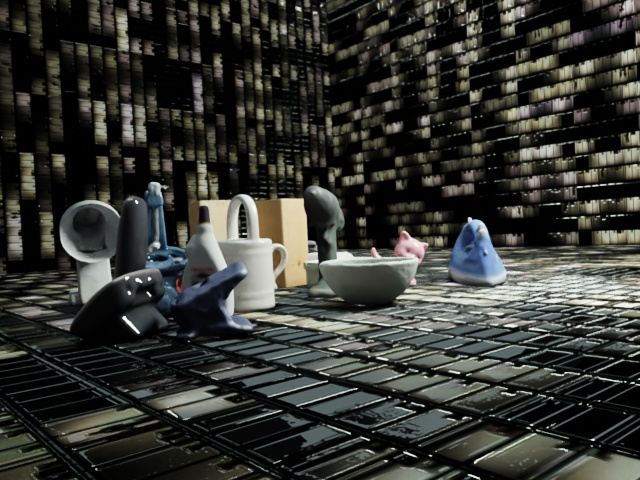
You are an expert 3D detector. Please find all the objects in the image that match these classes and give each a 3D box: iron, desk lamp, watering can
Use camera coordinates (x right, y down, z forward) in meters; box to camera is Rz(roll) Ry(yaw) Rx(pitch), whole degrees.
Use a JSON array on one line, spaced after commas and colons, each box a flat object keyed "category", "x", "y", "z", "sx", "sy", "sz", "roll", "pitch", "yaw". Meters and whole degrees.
[{"category": "iron", "x": 0.345, "y": 0.020, "z": 1.245, "sx": 0.118, "sy": 0.141, "sz": 0.258, "roll": -3, "pitch": 1, "yaw": 6}, {"category": "desk lamp", "x": -0.476, "y": 0.024, "z": 1.188, "sx": 0.118, "sy": 0.213, "sz": 0.202, "roll": -3, "pitch": 1, "yaw": -26}, {"category": "watering can", "x": -0.136, "y": 0.020, "z": 0.966, "sx": 0.100, "sy": 0.194, "sz": 0.173, "roll": -2, "pitch": 1, "yaw": 37}]

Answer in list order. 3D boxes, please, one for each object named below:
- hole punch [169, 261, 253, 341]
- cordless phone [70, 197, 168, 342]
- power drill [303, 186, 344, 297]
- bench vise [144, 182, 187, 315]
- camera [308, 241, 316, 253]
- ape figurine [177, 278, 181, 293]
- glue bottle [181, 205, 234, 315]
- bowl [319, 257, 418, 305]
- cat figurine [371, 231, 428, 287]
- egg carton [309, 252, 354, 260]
[{"category": "hole punch", "x": -0.139, "y": 0.075, "z": 0.728, "sx": 0.101, "sy": 0.091, "sz": 0.108, "roll": -3, "pitch": 1, "yaw": -15}, {"category": "cordless phone", "x": -0.262, "y": 0.034, "z": 0.752, "sx": 0.094, "sy": 0.185, "sz": 0.147, "roll": -3, "pitch": 1, "yaw": 1}, {"category": "power drill", "x": 0.010, "y": 0.004, "z": 1.122, "sx": 0.075, "sy": 0.208, "sz": 0.230, "roll": -3, "pitch": 1, "yaw": 8}, {"category": "bench vise", "x": -0.299, "y": 0.015, "z": 0.991, "sx": 0.122, "sy": 0.220, "sz": 0.206, "roll": -4, "pitch": 1, "yaw": -40}, {"category": "camera", "x": -0.047, "y": 0.053, "z": 1.692, "sx": 0.143, "sy": 0.101, "sz": 0.136, "roll": -3, "pitch": 1, "yaw": -10}, {"category": "ape figurine", "x": -0.328, "y": 0.076, "z": 1.306, "sx": 0.075, "sy": 0.092, "sz": 0.078, "roll": -2, "pitch": 1, "yaw": 37}, {"category": "glue bottle", "x": -0.173, "y": 0.034, "z": 0.868, "sx": 0.078, "sy": 0.173, "sz": 0.037, "roll": -3, "pitch": 1, "yaw": 4}, {"category": "bowl", "x": 0.083, "y": 0.070, "z": 0.959, "sx": 0.167, "sy": 0.075, "sz": 0.167, "roll": -3, "pitch": 1, "yaw": 0}, {"category": "cat figurine", "x": 0.170, "y": 0.040, "z": 1.232, "sx": 0.127, "sy": 0.118, "sz": 0.067, "roll": -3, "pitch": 1, "yaw": 9}, {"category": "egg carton", "x": 0.017, "y": 0.068, "z": 1.509, "sx": 0.150, "sy": 0.069, "sz": 0.107, "roll": -2, "pitch": 1, "yaw": 27}]
